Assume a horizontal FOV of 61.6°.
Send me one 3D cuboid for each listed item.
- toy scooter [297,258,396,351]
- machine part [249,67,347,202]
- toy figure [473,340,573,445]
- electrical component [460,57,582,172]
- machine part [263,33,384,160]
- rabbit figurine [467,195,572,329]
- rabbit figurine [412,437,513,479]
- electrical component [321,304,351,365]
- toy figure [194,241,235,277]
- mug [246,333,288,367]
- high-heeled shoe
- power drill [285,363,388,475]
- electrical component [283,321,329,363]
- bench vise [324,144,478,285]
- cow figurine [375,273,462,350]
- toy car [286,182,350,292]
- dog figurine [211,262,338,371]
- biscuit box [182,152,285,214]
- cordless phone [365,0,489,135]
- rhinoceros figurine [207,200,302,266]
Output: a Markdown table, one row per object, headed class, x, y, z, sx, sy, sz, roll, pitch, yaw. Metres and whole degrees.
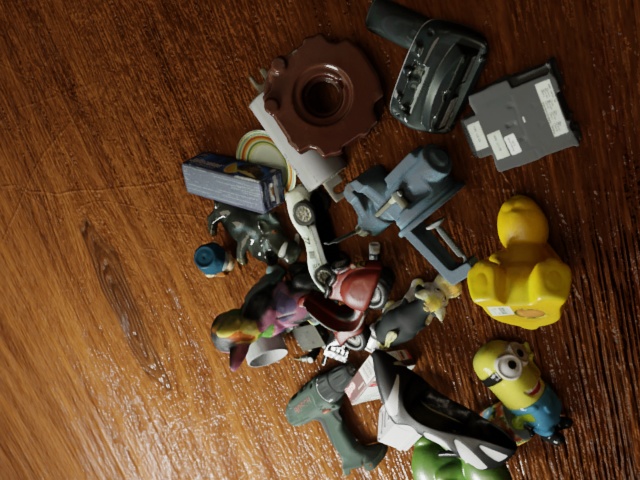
| class | x | y | z | sx | sy | sz | roll | pitch | yaw |
| --- | --- | --- | --- | --- | --- | --- | --- | --- | --- |
| toy scooter | 0.036 | 0.095 | 0.872 | 0.135 | 0.075 | 0.183 | 23 | 125 | 6 |
| machine part | -0.035 | -0.165 | 0.858 | 0.079 | 0.079 | 0.243 | -31 | 96 | 37 |
| toy figure | 0.318 | 0.240 | 0.854 | 0.089 | 0.082 | 0.180 | -33 | 97 | 35 |
| electrical component | 0.257 | -0.158 | 0.704 | 0.134 | 0.058 | 0.114 | -16 | 103 | 35 |
| machine part | 0.006 | -0.207 | 0.783 | 0.179 | 0.056 | 0.179 | 0 | 98 | 3 |
| rabbit figurine | 0.286 | 0.025 | 0.732 | 0.122 | 0.173 | 0.162 | -15 | 150 | 36 |
| rabbit figurine | 0.257 | 0.392 | 0.947 | 0.170 | 0.121 | 0.159 | -18 | 84 | 46 |
| electrical component | 0.038 | 0.187 | 0.989 | 0.048 | 0.075 | 0.119 | 18 | 118 | 8 |
| toy figure | -0.197 | 0.041 | 1.027 | 0.058 | 0.154 | 0.064 | 36 | 88 | 9 |
| mug | -0.114 | 0.191 | 1.080 | 0.081 | 0.109 | 0.107 | -26 | 65 | 8 |
| high-heeled shoe | 0.194 | 0.264 | 0.856 | 0.145 | 0.086 | 0.248 | -32 | 97 | 42 |
| power drill | 0.043 | 0.361 | 1.076 | 0.207 | 0.086 | 0.232 | 50 | 129 | -5 |
| electrical component | -0.025 | 0.194 | 1.052 | 0.078 | 0.045 | 0.102 | -14 | 106 | 36 |
| bench vise | 0.148 | -0.020 | 0.801 | 0.240 | 0.129 | 0.223 | 50 | 130 | 5 |
| cow figurine | 0.154 | 0.115 | 0.874 | 0.068 | 0.098 | 0.167 | 45 | 132 | 3 |
| toy car | -0.002 | -0.003 | 0.922 | 0.056 | 0.073 | 0.201 | -9 | 109 | 29 |
| dog figurine | -0.088 | 0.136 | 0.953 | 0.192 | 0.219 | 0.108 | -2 | 116 | 32 |
| biscuit box | -0.156 | -0.104 | 0.948 | 0.203 | 0.059 | 0.062 | 17 | 127 | 34 |
| cordless phone | 0.122 | -0.241 | 0.740 | 0.184 | 0.089 | 0.146 | 37 | 128 | 23 |
| rhinoceros figurine | -0.118 | -0.016 | 0.991 | 0.190 | 0.073 | 0.112 | 36 | 116 | 12 |
